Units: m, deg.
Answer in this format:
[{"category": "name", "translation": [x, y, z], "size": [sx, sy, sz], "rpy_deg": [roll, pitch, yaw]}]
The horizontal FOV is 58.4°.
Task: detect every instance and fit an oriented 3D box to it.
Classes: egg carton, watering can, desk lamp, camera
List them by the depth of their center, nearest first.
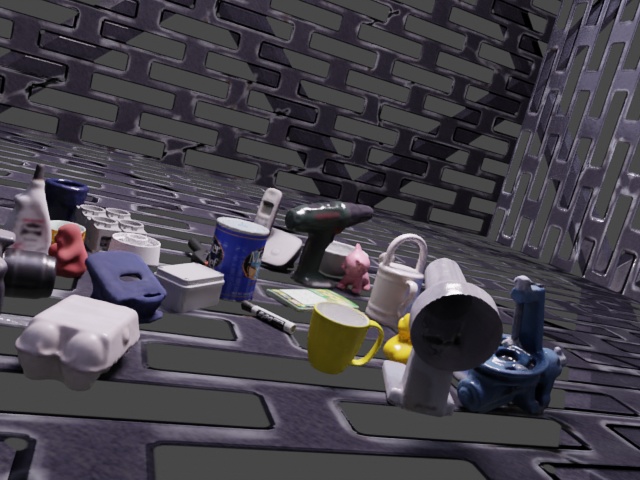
[{"category": "egg carton", "translation": [-0.282, 0.119, 0.684], "size": [0.107, 0.069, 0.150], "rpy_deg": [15, 10, -2]}, {"category": "camera", "translation": [-0.440, 0.040, 0.793], "size": [0.137, 0.101, 0.142], "rpy_deg": [9, 11, -29]}, {"category": "desk lamp", "translation": [0.165, 0.140, 0.820], "size": [0.118, 0.213, 0.203], "rpy_deg": [15, 10, -3]}, {"category": "watering can", "translation": [0.165, 0.078, 1.220], "size": [0.101, 0.194, 0.172], "rpy_deg": [7, 13, -40]}]

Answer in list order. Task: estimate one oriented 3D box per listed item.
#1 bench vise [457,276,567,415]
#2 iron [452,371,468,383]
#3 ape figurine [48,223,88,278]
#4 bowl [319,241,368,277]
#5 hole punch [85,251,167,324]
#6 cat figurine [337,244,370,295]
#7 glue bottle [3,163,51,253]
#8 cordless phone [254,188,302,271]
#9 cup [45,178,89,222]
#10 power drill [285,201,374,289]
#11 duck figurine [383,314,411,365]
[{"category": "bench vise", "translation": [0.315, 0.162, 0.906], "size": [0.121, 0.220, 0.208], "rpy_deg": [23, 12, 37]}, {"category": "iron", "translation": [0.270, 0.161, 1.070], "size": [0.118, 0.141, 0.258], "rpy_deg": [14, 10, -5]}, {"category": "ape figurine", "translation": [-0.430, 0.015, 0.972], "size": [0.076, 0.092, 0.077], "rpy_deg": [12, 10, -17]}, {"category": "bowl", "translation": [0.040, 0.053, 1.516], "size": [0.167, 0.075, 0.167], "rpy_deg": [15, 10, -2]}, {"category": "hole punch", "translation": [-0.293, 0.072, 0.867], "size": [0.100, 0.091, 0.109], "rpy_deg": [20, 11, 28]}, {"category": "cat figurine", "translation": [0.092, 0.067, 1.392], "size": [0.067, 0.118, 0.128], "rpy_deg": [18, 10, 18]}, {"category": "glue bottle", "translation": [-0.496, -0.048, 0.985], "size": [0.037, 0.173, 0.078], "rpy_deg": [23, 13, 39]}, {"category": "cordless phone", "translation": [-0.108, -0.027, 1.419], "size": [0.147, 0.185, 0.094], "rpy_deg": [19, 11, 24]}, {"category": "cup", "translation": [-0.579, -0.088, 1.310], "size": [0.091, 0.095, 0.117], "rpy_deg": [14, 10, -4]}, {"category": "power drill", "translation": [0.012, 0.005, 1.354], "size": [0.230, 0.208, 0.075], "rpy_deg": [8, 12, -36]}, {"category": "duck figurine", "translation": [0.157, 0.172, 0.999], "size": [0.078, 0.086, 0.104], "rpy_deg": [13, 10, -13]}]
